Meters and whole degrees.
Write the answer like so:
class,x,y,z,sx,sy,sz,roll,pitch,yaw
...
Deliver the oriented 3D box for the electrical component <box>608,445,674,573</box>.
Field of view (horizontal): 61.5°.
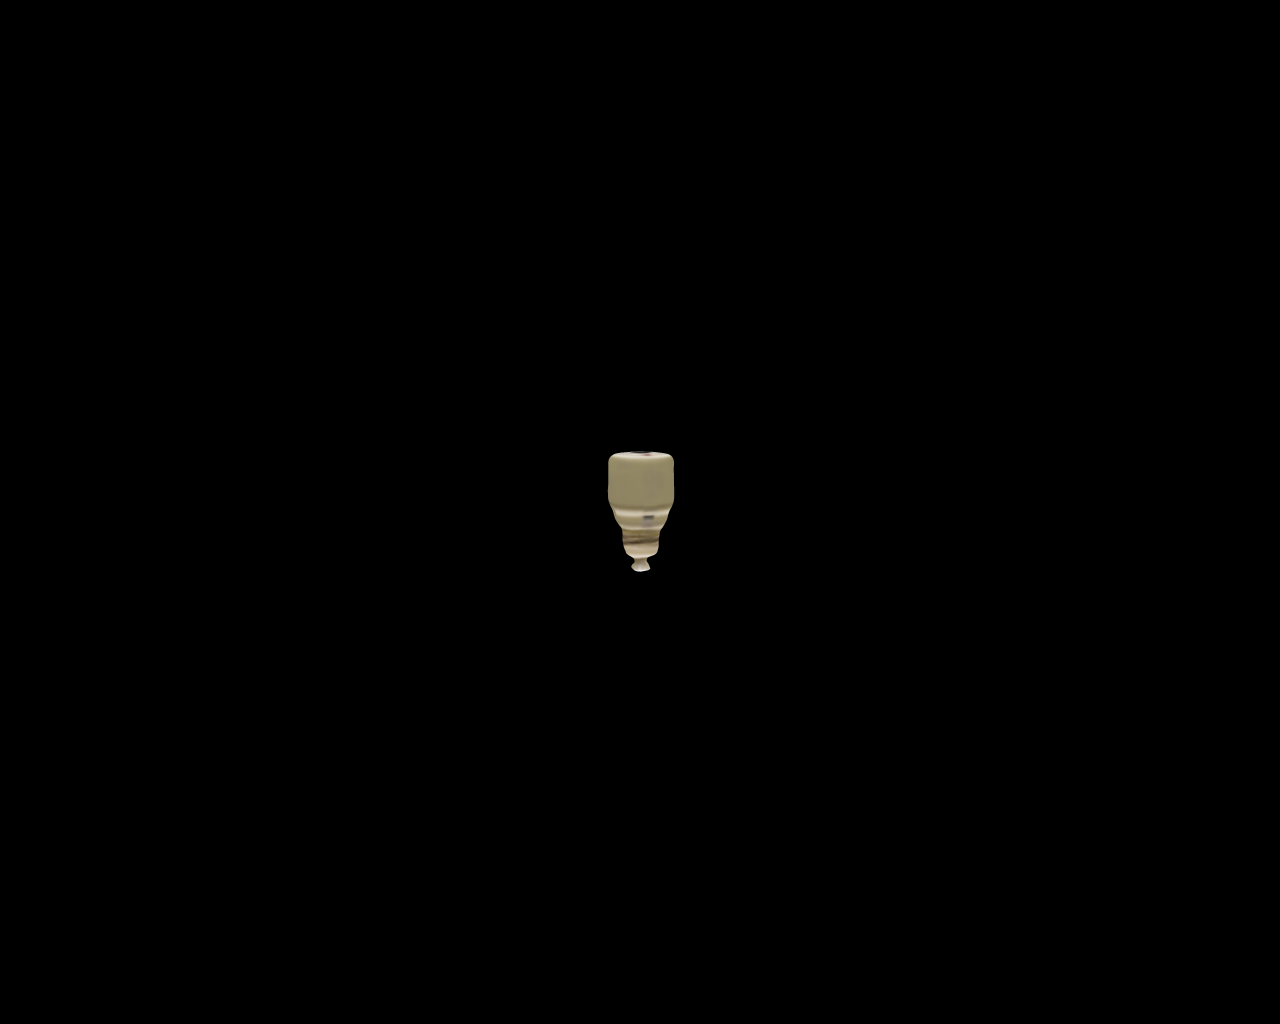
class,x,y,z,sx,sy,sz,roll,pitch,yaw
electrical component,0.001,-0.003,0.650,0.040,0.078,0.040,0,9,0
